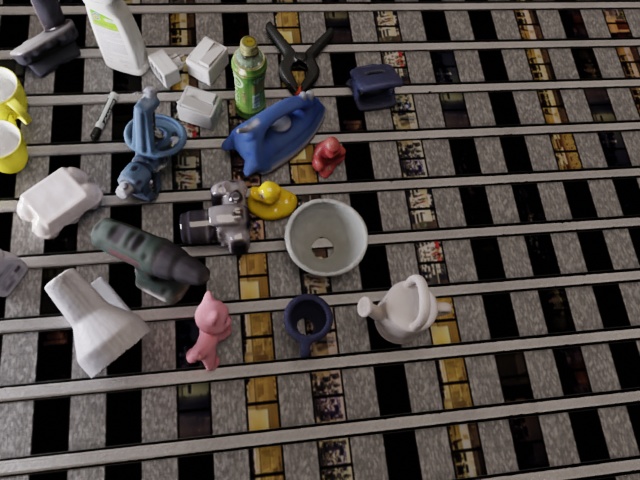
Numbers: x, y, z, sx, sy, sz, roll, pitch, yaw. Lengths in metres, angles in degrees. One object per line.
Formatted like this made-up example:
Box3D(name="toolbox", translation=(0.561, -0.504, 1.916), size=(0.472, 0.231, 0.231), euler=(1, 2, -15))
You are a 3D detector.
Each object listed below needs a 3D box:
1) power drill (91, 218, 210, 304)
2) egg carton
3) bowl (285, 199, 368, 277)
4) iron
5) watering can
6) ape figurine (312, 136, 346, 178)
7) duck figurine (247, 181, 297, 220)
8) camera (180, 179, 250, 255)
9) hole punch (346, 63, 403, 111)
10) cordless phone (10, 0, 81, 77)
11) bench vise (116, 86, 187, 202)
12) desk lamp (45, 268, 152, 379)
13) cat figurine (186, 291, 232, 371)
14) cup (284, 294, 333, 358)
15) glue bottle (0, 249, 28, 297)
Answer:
Box3D(name="power drill", translation=(-0.294, 0.045, 1.038), size=(0.229, 0.208, 0.076), euler=(25, 68, 4))
Box3D(name="egg carton", translation=(-0.513, -0.075, 1.133), size=(0.107, 0.069, 0.150), euler=(44, 71, 11))
Box3D(name="bowl", translation=(0.011, 0.004, 1.161), size=(0.167, 0.075, 0.167), euler=(2, 69, -6))
Box3D(name="iron", translation=(-0.081, -0.253, 1.214), size=(0.259, 0.141, 0.118), euler=(-38, 77, -18))
Box3D(name="watering can", translation=(0.160, 0.129, 1.066), size=(0.173, 0.194, 0.101), euler=(-21, 73, -14))
Box3D(name="ape figurine", translation=(0.020, -0.188, 1.227), size=(0.078, 0.092, 0.076), euler=(-12, 71, -11))
Box3D(name="duck figurine", translation=(-0.098, -0.089, 1.178), size=(0.104, 0.086, 0.077), euler=(3, 69, -5))
Box3D(name="camera", translation=(-0.209, -0.047, 1.141), size=(0.137, 0.101, 0.143), euler=(-5, 70, -8))
Box3D(name="hole punch", translation=(0.124, -0.362, 1.307), size=(0.109, 0.091, 0.101), euler=(-12, 71, -11))
Box3D(name="cordless phone", translation=(-0.596, -0.451, 1.207), size=(0.094, 0.185, 0.148), euler=(42, 70, 10))
Box3D(name="bench vise", translation=(-0.328, -0.182, 1.115), size=(0.121, 0.220, 0.207), euler=(5, 68, -4))
Box3D(name="desk lamp", translation=(-0.384, 0.140, 0.988), size=(0.118, 0.213, 0.203), euler=(-40, 78, -18))
Box3D(name="cat figurine", translation=(-0.203, 0.165, 1.051), size=(0.067, 0.118, 0.128), euler=(16, 68, 0))
Box3D(name="cup", translation=(-0.026, 0.170, 1.082), size=(0.091, 0.095, 0.118), euler=(6, 68, -4))
Box3D(name="glue bottle", translation=(-0.585, 0.044, 1.023), size=(0.037, 0.173, 0.078), euler=(28, 68, 5))
